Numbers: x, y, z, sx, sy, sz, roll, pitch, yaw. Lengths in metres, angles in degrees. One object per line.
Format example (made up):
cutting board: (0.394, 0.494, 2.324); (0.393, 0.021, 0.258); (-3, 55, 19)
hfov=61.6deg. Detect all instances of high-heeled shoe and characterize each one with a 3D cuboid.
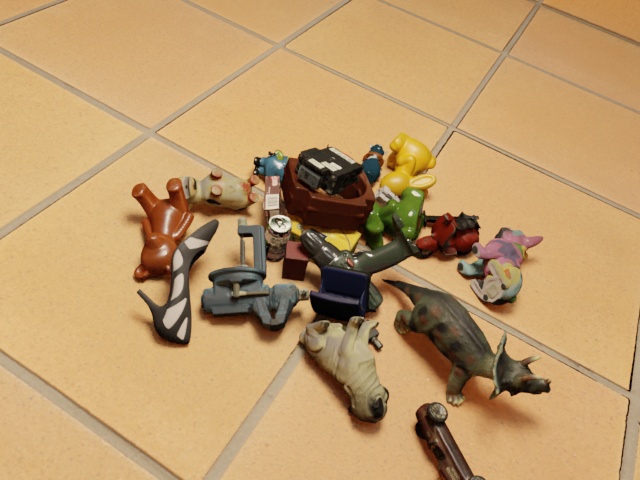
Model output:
high-heeled shoe: (-0.247, 0.082, 1.073); (0.145, 0.086, 0.249); (44, 68, -7)

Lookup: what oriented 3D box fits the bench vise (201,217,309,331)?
bench vise: (-0.134, 0.065, 1.111); (0.224, 0.128, 0.240); (-7, 70, 6)

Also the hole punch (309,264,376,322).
hole punch: (0.041, 0.126, 1.104); (0.142, 0.115, 0.092); (8, 38, 14)

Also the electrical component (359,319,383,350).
electrical component: (0.088, 0.198, 1.131); (0.063, 0.021, 0.094); (-20, 57, -28)

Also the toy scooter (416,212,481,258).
toy scooter: (0.324, -0.017, 1.309); (0.184, 0.135, 0.075); (-8, 50, -22)

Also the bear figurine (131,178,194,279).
bear figurine: (-0.345, -0.021, 1.149); (0.120, 0.131, 0.196); (-6, 44, 9)

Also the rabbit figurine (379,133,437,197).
rabbit figurine: (0.233, -0.178, 1.466); (0.162, 0.121, 0.173); (35, 63, 5)

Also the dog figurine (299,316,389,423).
dog figurine: (0.041, 0.253, 1.035); (0.121, 0.172, 0.190); (17, 65, -48)

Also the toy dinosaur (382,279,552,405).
toy dinosaur: (0.264, 0.181, 1.078); (0.131, 0.192, 0.405); (-25, 60, -34)

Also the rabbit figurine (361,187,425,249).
rabbit figurine: (0.162, -0.047, 1.332); (0.170, 0.121, 0.159); (10, 51, 20)

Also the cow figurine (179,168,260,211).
cow figurine: (-0.254, -0.114, 1.269); (0.195, 0.127, 0.085); (5, 69, -31)

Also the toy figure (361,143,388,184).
toy figure: (0.144, -0.213, 1.490); (0.064, 0.058, 0.154); (48, 38, -22)

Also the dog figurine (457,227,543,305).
dog figurine: (0.462, 0.054, 1.302); (0.219, 0.108, 0.192); (-12, 52, -27)

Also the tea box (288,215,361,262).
tea box: (-0.003, -0.004, 1.259); (0.170, 0.068, 0.098); (27, 47, 9)

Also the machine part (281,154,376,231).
machine part: (0.016, -0.113, 1.269); (0.201, 0.087, 0.202); (7, 35, -18)

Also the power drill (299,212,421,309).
power drill: (0.097, 0.026, 1.150); (0.207, 0.086, 0.232); (-34, 98, 0)

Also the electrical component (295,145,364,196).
electrical component: (0.014, -0.157, 1.203); (0.115, 0.058, 0.134); (36, 38, 26)

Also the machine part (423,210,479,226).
machine part: (0.333, -0.051, 1.391); (0.139, 0.084, 0.039); (5, 80, 1)

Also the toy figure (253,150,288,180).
toy figure: (-0.081, -0.182, 1.392); (0.180, 0.082, 0.089); (10, 49, -2)

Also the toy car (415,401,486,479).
toy car: (0.228, 0.386, 0.953); (0.053, 0.089, 0.202); (-9, 53, -23)
